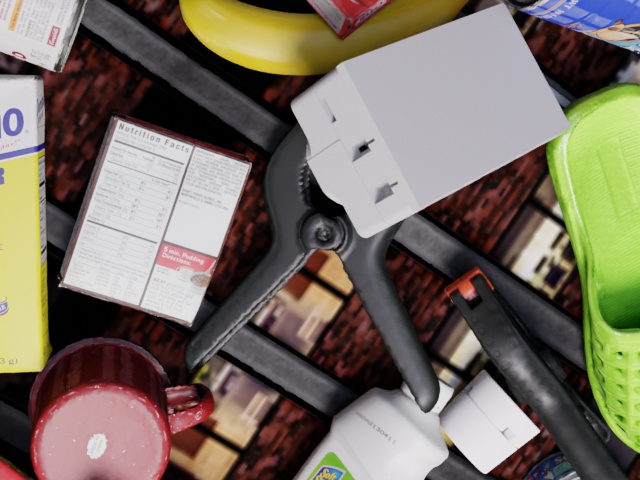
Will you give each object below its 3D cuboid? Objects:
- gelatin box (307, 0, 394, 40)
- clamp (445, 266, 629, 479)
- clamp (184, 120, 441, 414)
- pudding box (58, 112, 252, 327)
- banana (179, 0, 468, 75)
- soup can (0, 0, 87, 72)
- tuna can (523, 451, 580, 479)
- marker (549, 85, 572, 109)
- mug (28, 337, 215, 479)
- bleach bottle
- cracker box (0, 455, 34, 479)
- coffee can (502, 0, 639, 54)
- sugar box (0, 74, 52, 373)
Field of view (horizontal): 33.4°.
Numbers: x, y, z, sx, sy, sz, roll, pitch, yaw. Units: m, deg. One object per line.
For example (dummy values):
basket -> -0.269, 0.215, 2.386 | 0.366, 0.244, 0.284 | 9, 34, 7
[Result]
gelatin box -> 0.014, -0.176, 0.639 | 0.073, 0.030, 0.089 | -39, 85, -15
clamp -> 0.144, 0.095, 0.691 | 0.039, 0.120, 0.171 | -41, 100, 6
clamp -> -0.004, 0.001, 0.673 | 0.164, 0.036, 0.210 | 1, 90, 9
pudding box -> -0.103, -0.012, 0.661 | 0.090, 0.039, 0.113 | 19, 93, -13
banana -> 0.000, -0.136, 0.660 | 0.197, 0.037, 0.069 | 1, 100, -11
soup can -> -0.185, -0.144, 0.607 | 0.102, 0.068, 0.068 | 20, 95, -15
tuna can -> 0.183, 0.194, 0.754 | 0.086, 0.034, 0.086 | -2, 100, -11
marker -> 0.156, -0.088, 0.707 | 0.121, 0.020, 0.020 | 34, 92, -14
mug -> -0.122, 0.112, 0.656 | 0.117, 0.081, 0.093 | -9, 101, -9
bleach bottle -> 0.014, 0.198, 0.692 | 0.103, 0.068, 0.251 | 33, 91, 28
cracker box -> -0.242, 0.183, 0.603 | 0.213, 0.072, 0.164 | 47, 69, -30
coffee can -> 0.193, -0.168, 0.648 | 0.140, 0.103, 0.103 | 14, 97, -22
sugar box -> -0.211, -0.010, 0.635 | 0.093, 0.048, 0.176 | -1, 102, -8
